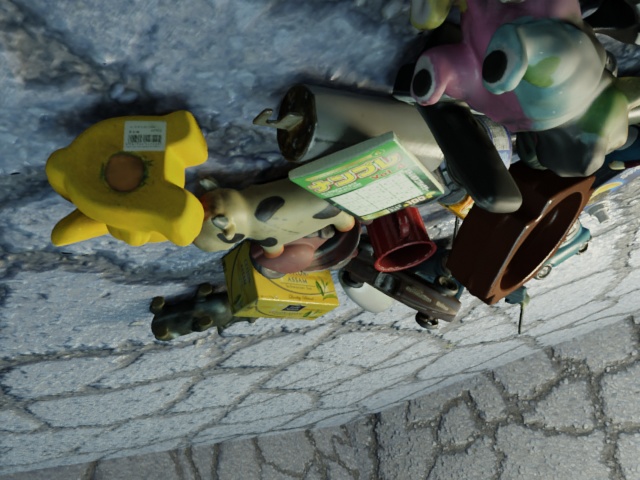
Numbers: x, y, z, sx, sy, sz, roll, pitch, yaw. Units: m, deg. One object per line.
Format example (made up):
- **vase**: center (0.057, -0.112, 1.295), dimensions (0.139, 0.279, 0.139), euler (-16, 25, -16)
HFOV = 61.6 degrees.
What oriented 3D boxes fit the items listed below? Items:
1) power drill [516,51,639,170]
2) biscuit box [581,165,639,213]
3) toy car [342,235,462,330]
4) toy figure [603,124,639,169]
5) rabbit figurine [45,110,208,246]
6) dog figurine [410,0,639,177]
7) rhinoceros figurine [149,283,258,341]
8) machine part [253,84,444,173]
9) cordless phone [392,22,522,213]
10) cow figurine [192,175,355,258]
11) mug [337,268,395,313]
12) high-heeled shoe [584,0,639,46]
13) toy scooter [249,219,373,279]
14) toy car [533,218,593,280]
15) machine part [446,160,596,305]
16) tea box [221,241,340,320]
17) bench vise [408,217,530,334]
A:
- **power drill**: center (0.333, -0.152, 0.596), dimensions (0.207, 0.086, 0.232), euler (-20, 167, -7)
- **biscuit box**: center (0.425, -0.109, 0.790), dimensions (0.059, 0.063, 0.202), euler (-1, 151, -34)
- **toy car**: center (0.123, 0.069, 0.849), dimensions (0.053, 0.202, 0.089), euler (-36, 153, -59)
- **toy figure**: center (0.423, -0.116, 0.689), dimensions (0.058, 0.064, 0.155), euler (-4, -165, -35)
- **rabbit figurine**: center (-0.182, -0.035, 0.529), dimensions (0.162, 0.122, 0.173), euler (-10, 169, -5)
- **dog figurine**: center (0.181, -0.150, 0.423), dimensions (0.219, 0.191, 0.109), euler (2, 180, -34)
- **rhinoceros figurine**: center (-0.191, 0.127, 0.905), dimensions (0.190, 0.073, 0.112), euler (-13, 154, -6)
- **machine part**: center (0.046, -0.109, 0.550), dimensions (0.243, 0.079, 0.079), euler (-1, 151, -31)
- **cordless phone**: center (0.163, -0.104, 0.503), dimensions (0.146, 0.184, 0.088), euler (0, 146, -30)
- **cow figurine**: center (-0.061, -0.035, 0.632), dimensions (0.195, 0.085, 0.127), euler (-19, 153, -2)
- **mug**: center (0.089, 0.072, 0.954), dimensions (0.109, 0.081, 0.107), euler (-34, 142, 22)
- **high-heeled shoe**: center (0.273, -0.239, 0.414), dimensions (0.145, 0.086, 0.248), euler (-17, 161, -1)
- **toy scooter**: center (-0.002, -0.002, 0.747), dimensions (0.184, 0.075, 0.135), euler (1, 151, -38)
- **toy car**: center (0.392, -0.010, 0.936), dimensions (0.162, 0.109, 0.102), euler (-24, 137, -3)
- **machine part**: center (0.283, -0.019, 0.768), dimensions (0.201, 0.087, 0.201), euler (-21, 142, -36)
- **tea box**: center (-0.058, 0.066, 0.828), dimensions (0.169, 0.098, 0.068), euler (9, 146, -45)
- **bench vise**: center (0.257, 0.064, 0.934), dimensions (0.241, 0.129, 0.223), euler (19, 160, 2)
